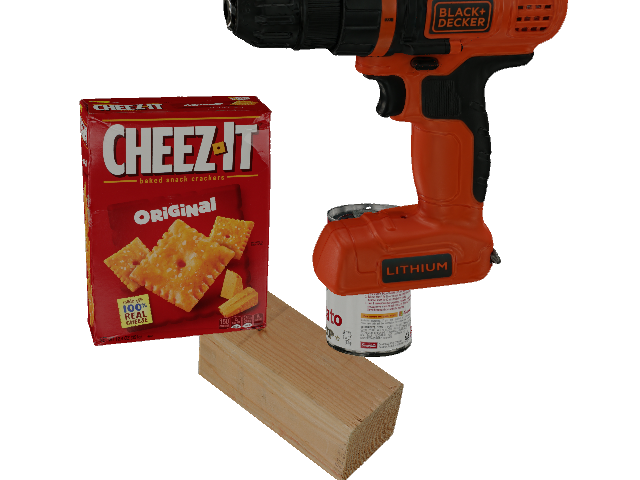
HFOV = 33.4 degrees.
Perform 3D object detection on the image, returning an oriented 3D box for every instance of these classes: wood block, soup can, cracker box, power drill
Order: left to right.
[{"bbox_3d":[-0.130,-0.019,0.967,0.164,0.214,0.072,-4,19,-17],"label":"cracker box"},{"bbox_3d":[-0.024,0.147,1.130,0.206,0.090,0.090,33,49,26],"label":"wood block"},{"bbox_3d":[0.038,0.029,0.805,0.068,0.102,0.068,1,15,0],"label":"soup can"},{"bbox_3d":[0.037,-0.063,0.585,0.184,0.188,0.057,-4,30,-13],"label":"power drill"}]
